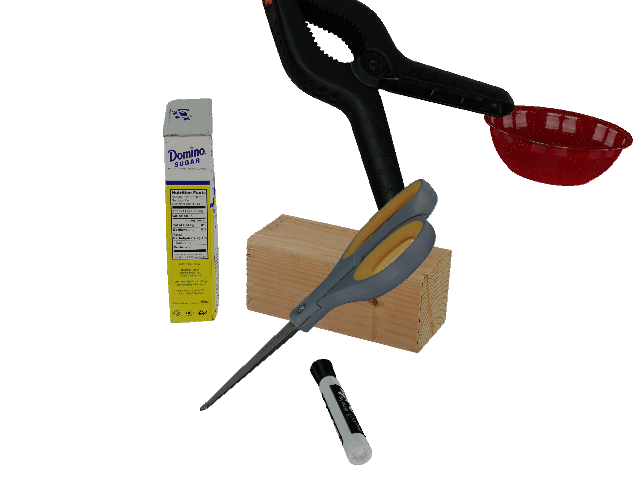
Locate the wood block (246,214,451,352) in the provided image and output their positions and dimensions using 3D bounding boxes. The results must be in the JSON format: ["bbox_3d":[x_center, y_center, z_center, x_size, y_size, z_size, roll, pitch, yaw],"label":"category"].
[{"bbox_3d":[0.029,0.044,1.175,0.206,0.091,0.090,13,26,23],"label":"wood block"}]

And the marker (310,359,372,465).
[{"bbox_3d":[0.014,0.130,0.836,0.020,0.020,0.121,0,28,-16],"label":"marker"}]

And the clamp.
[{"bbox_3d":[0.033,-0.115,0.803,0.210,0.164,0.036,38,-32,-3],"label":"clamp"}]

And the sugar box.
[{"bbox_3d":[-0.113,-0.026,0.928,0.048,0.176,0.093,-3,26,-4],"label":"sugar box"}]

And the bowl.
[{"bbox_3d":[0.255,-0.101,1.172,0.162,0.055,0.162,6,22,-3],"label":"bowl"}]

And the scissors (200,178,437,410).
[{"bbox_3d":[0.001,0.044,0.634,0.016,0.202,0.096,42,1,-17],"label":"scissors"}]
